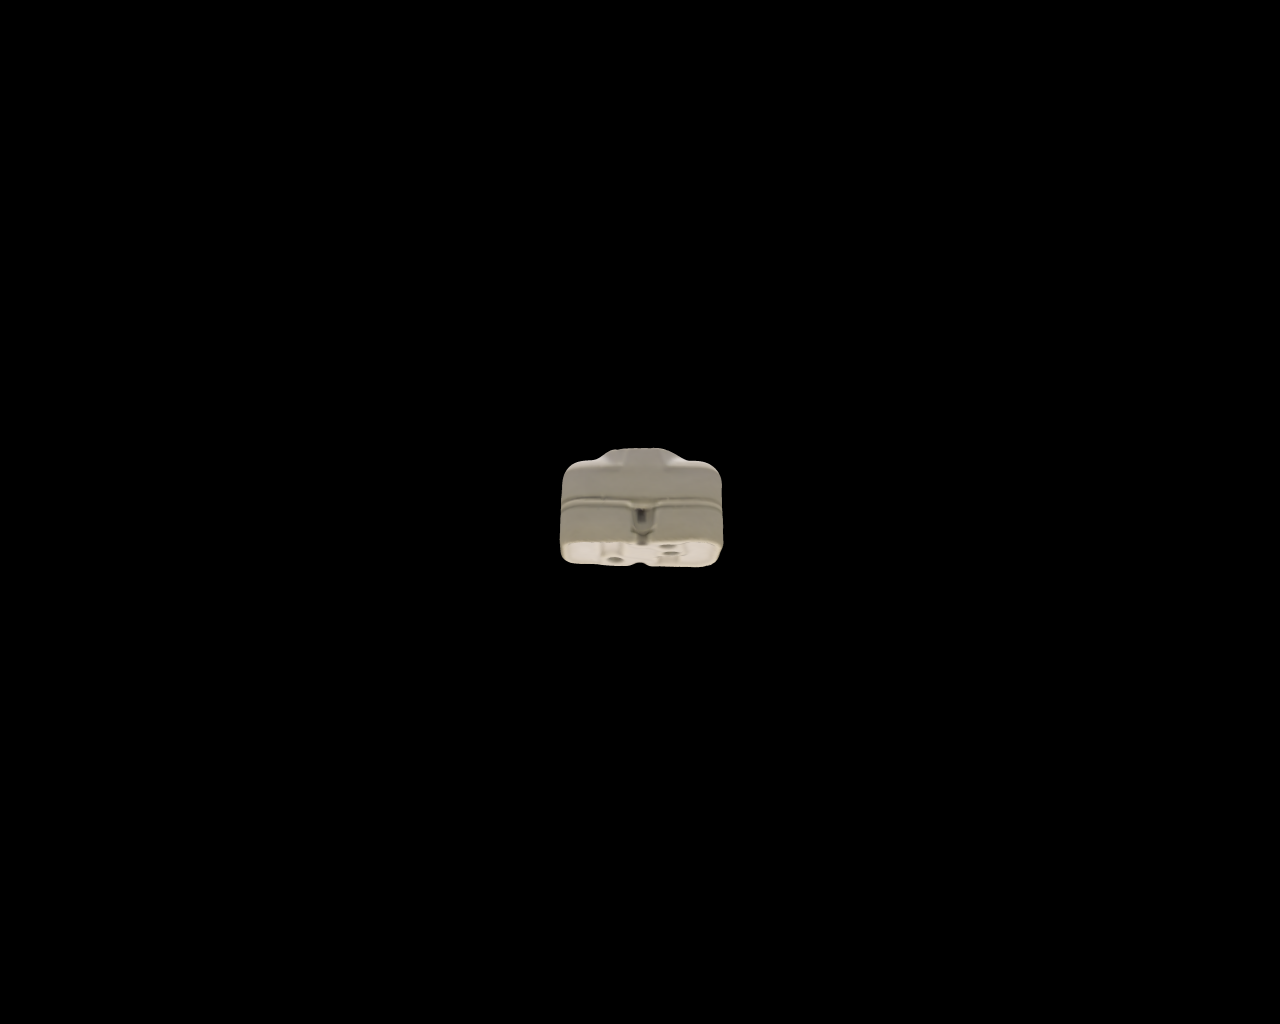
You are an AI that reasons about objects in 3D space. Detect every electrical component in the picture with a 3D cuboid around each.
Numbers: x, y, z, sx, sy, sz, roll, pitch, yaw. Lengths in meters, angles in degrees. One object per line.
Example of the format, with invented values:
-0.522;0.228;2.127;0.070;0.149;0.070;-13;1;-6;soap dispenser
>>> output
0.001;-0.003;0.650;0.095;0.059;0.053;1;-19;-2;electrical component
